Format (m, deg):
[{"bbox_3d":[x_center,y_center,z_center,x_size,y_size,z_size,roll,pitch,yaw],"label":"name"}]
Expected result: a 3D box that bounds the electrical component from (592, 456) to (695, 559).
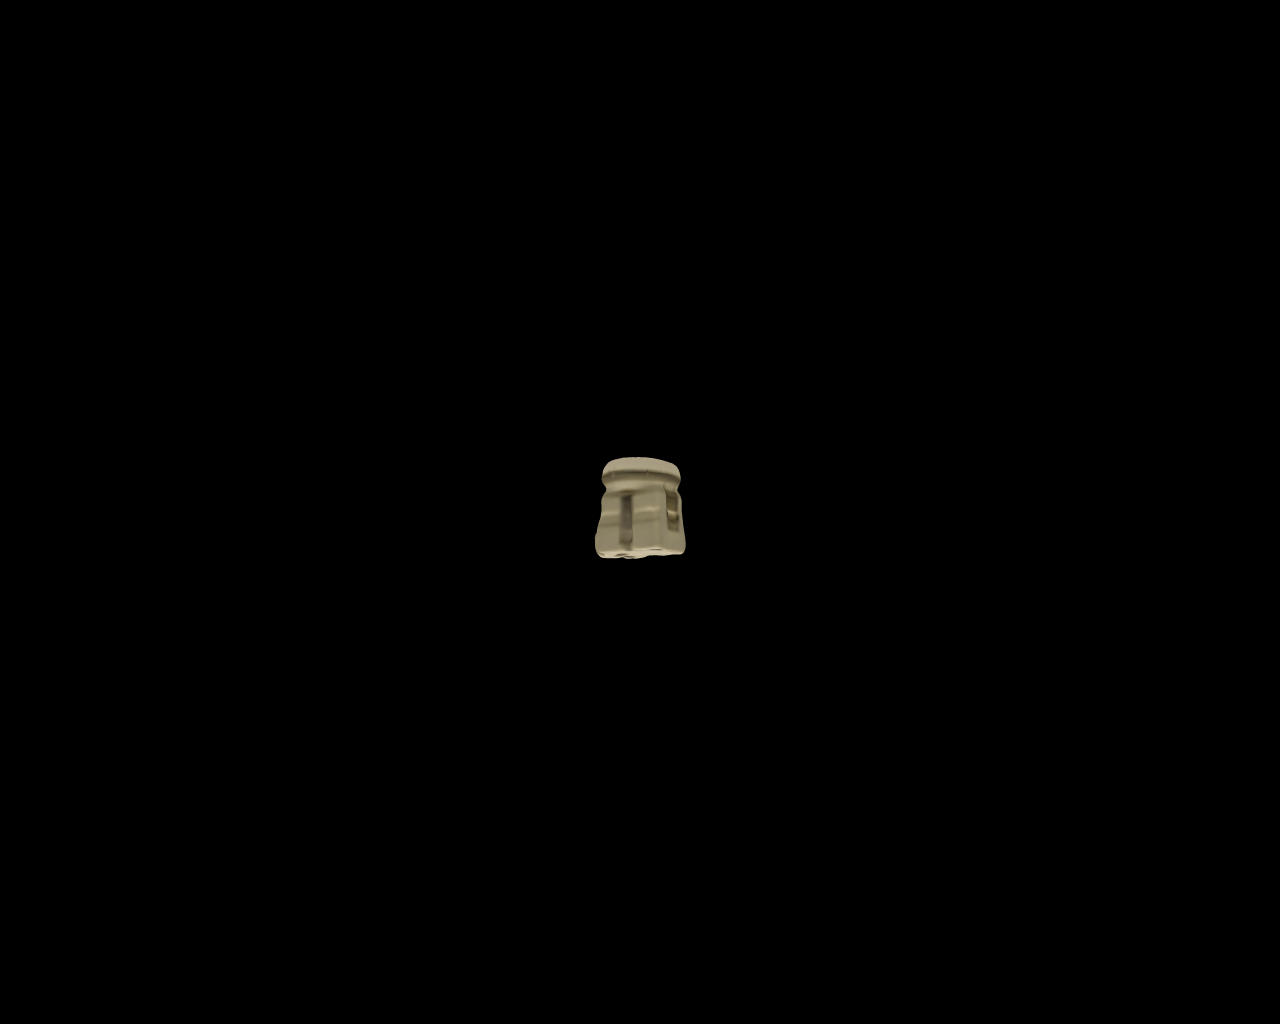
[{"bbox_3d":[0.001,-0.003,0.650,0.066,0.055,0.048,-5,-11,28],"label":"electrical component"}]
